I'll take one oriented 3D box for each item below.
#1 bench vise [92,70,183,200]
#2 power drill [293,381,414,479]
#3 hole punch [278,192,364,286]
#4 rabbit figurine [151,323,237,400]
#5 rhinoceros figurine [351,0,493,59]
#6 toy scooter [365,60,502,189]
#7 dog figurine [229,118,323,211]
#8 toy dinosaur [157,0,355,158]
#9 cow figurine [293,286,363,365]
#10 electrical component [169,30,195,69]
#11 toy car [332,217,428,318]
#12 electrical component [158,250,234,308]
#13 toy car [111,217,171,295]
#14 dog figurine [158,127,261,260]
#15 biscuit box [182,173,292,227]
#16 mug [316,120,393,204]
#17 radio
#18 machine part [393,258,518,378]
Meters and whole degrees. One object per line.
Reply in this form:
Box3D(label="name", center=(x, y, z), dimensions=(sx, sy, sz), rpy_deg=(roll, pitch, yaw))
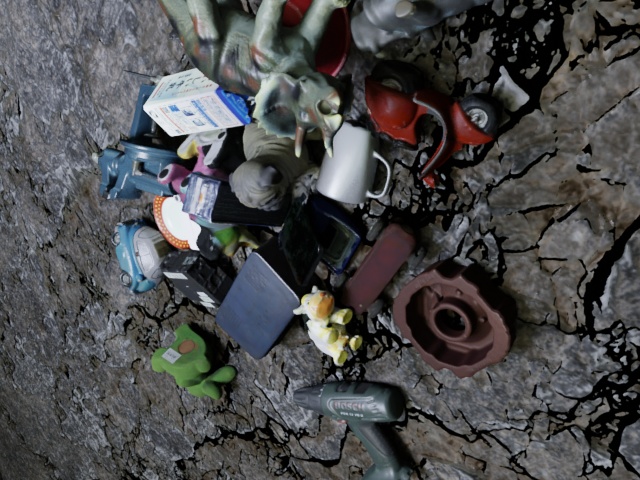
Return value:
Box3D(label="bench vise", center=(-0.325, -0.183, 0.989), dimensions=(0.224, 0.129, 0.240), rpy_deg=(21, 104, 38))
Box3D(label="power drill", center=(0.071, 0.354, 0.997), dimensions=(0.232, 0.086, 0.207), rpy_deg=(-21, 92, 39))
Box3D(label="hole punch", center=(-0.002, -0.003, 0.865), dimensions=(0.116, 0.092, 0.142), rpy_deg=(62, 148, 29))
Box3D(label="rabbit figurine", center=(-0.268, 0.290, 1.208), dimensions=(0.159, 0.121, 0.170), rpy_deg=(15, 139, 22))
Box3D(label="rhinoceros figurine", center=(0.120, -0.277, 0.616), dimensions=(0.190, 0.112, 0.073), rpy_deg=(-16, 85, 29))
Box3D(label="toy scooter", center=(0.130, -0.144, 0.695), dimensions=(0.184, 0.075, 0.135), rpy_deg=(28, 127, 17))
Box3D(label="dog figurine", center=(-0.089, -0.123, 0.789), dimensions=(0.173, 0.190, 0.121), rpy_deg=(14, 120, 33))
Box3D(label="toy dinosaur", center=(-0.100, -0.247, 0.684), dimensions=(0.405, 0.131, 0.192), rpy_deg=(31, 124, 23))
Box3D(label="cow figurine", center=(0.004, 0.131, 0.905), dimensions=(0.098, 0.068, 0.167), rpy_deg=(27, 151, 40))
Box3D(label="electrical component", center=(-0.171, -0.297, 0.850), dimensions=(0.075, 0.048, 0.119), rpy_deg=(3, 154, 38))
Box3D(label="toy car", center=(0.089, 0.046, 0.833), dimensions=(0.089, 0.053, 0.202), rpy_deg=(32, 135, 3))
Box3D(label="electrical component", center=(-0.238, 0.079, 1.065), dimensions=(0.115, 0.058, 0.134), rpy_deg=(3, 142, 45))
Box3D(label="toy car", center=(-0.364, 0.029, 1.137), dimensions=(0.103, 0.109, 0.161), rpy_deg=(-8, 100, 26))
Box3D(label="dog figurine", center=(-0.167, -0.072, 0.937), dimensions=(0.109, 0.191, 0.219), rpy_deg=(18, 155, 37))
Box3D(label="biscuit box", center=(-0.122, -0.058, 0.837), dimensions=(0.059, 0.202, 0.062), rpy_deg=(18, 97, 26))
Box3D(label="mug", center=(0.053, -0.111, 0.764), dimensions=(0.110, 0.081, 0.107), rpy_deg=(26, 118, 29))
Box3D(label="radio", center=(-0.100, 0.115, 0.999), dimensions=(0.131, 0.073, 0.229), rpy_deg=(43, 133, 10))
Box3D(label="machine part", center=(0.197, 0.114, 0.788), dimensions=(0.180, 0.056, 0.179), rpy_deg=(18, 122, 30))
